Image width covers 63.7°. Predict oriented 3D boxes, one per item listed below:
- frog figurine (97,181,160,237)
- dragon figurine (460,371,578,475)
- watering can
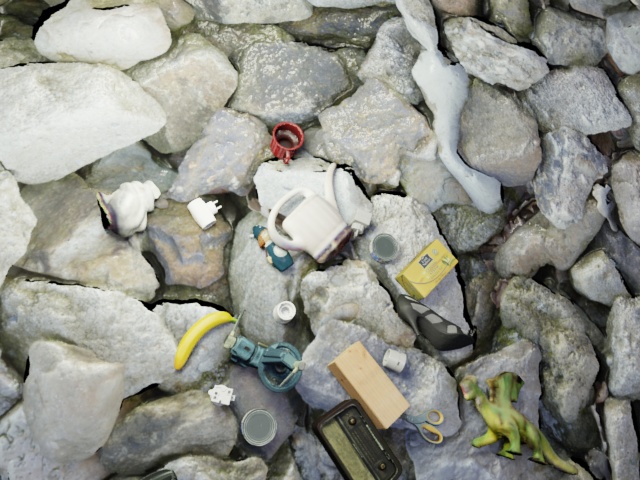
[{"bbox_3d":[-0.482,-0.086,1.337,0.161,0.123,0.135,-24,112,-31],"label":"frog figurine"},{"bbox_3d":[0.552,0.489,1.442,0.408,0.120,0.248,22,58,-17],"label":"dragon figurine"},{"bbox_3d":[0.005,-0.075,1.483,0.225,0.102,0.354,44,56,2],"label":"watering can"}]
